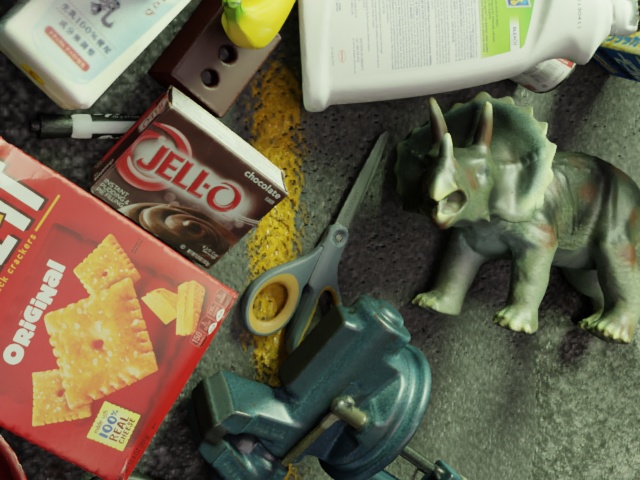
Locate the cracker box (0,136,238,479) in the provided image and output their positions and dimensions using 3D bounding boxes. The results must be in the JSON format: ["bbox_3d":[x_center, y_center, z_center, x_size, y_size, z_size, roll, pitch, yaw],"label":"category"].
[{"bbox_3d":[-0.186,0.048,0.735,0.213,0.072,0.164,36,80,-26],"label":"cracker box"}]

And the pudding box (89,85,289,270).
[{"bbox_3d":[-0.093,-0.043,0.766,0.113,0.039,0.090,35,115,-29],"label":"pudding box"}]

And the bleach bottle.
[{"bbox_3d":[0.110,-0.154,0.802,0.251,0.068,0.102,-3,96,1],"label":"bleach bottle"}]

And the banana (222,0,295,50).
[{"bbox_3d":[-0.028,-0.188,0.740,0.037,0.070,0.197,23,48,-3],"label":"banana"}]

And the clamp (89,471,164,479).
[{"bbox_3d":[-0.175,0.229,0.787,0.171,0.039,0.120,-9,102,-22],"label":"clamp"}]

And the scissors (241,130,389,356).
[{"bbox_3d":[-0.006,0.001,0.853,0.096,0.016,0.202,11,92,-29],"label":"scissors"}]

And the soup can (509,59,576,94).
[{"bbox_3d":[0.159,-0.171,0.883,0.102,0.069,0.068,23,86,-29],"label":"soup can"}]

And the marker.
[{"bbox_3d":[-0.147,-0.082,0.765,0.120,0.020,0.020,-3,99,-27],"label":"marker"}]

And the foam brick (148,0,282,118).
[{"bbox_3d":[-0.076,-0.134,0.776,0.053,0.051,0.078,40,79,-27],"label":"foam brick"}]

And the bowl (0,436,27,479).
[{"bbox_3d":[-0.269,0.176,0.705,0.162,0.055,0.162,-1,94,-7],"label":"bowl"}]
